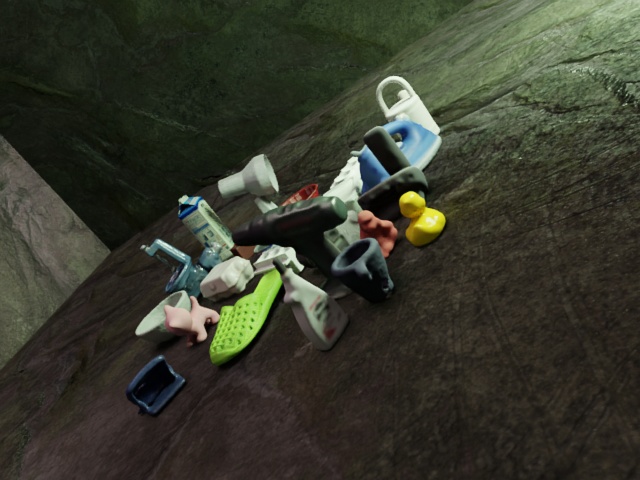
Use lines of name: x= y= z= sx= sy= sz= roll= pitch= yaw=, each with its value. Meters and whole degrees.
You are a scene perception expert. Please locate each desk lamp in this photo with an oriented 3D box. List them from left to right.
desk lamp: x=-0.193 y=-0.127 z=1.731 sx=0.203 sy=0.214 sz=0.118 roll=-34 pitch=19 yaw=11

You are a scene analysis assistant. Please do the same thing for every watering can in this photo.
watering can: x=0.219 y=-0.339 z=1.500 sx=0.101 sy=0.194 sz=0.172 roll=-35 pitch=18 yaw=8

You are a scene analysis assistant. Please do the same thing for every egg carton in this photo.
egg carton: x=-0.246 y=0.105 z=1.502 sx=0.150 sy=0.069 sz=0.107 roll=-22 pitch=24 yaw=39

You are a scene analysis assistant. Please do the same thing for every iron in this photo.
iron: x=0.181 y=-0.219 z=1.366 sx=0.259 sy=0.142 sz=0.118 roll=-47 pitch=20 yaw=-25

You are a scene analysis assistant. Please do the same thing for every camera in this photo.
camera: x=0.011 y=0.004 z=1.211 sx=0.136 sy=0.101 sz=0.143 roll=-11 pitch=32 yaw=54

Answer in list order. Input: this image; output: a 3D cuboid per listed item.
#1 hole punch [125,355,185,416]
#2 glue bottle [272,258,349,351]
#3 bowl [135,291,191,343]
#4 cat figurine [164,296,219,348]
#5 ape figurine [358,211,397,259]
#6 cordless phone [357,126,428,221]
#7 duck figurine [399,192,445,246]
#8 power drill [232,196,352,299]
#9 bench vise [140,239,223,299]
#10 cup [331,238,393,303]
hole punch: x=-0.357 y=0.301 z=1.198 sx=0.109 sy=0.091 sz=0.100 roll=-48 pitch=21 yaw=-29
glue bottle: x=-0.024 y=0.097 z=0.936 sx=0.037 sy=0.173 sz=0.078 roll=-18 pitch=27 yaw=46
bowl: x=-0.398 y=0.215 z=1.512 sx=0.167 sy=0.075 sz=0.167 roll=-33 pitch=19 yaw=13
cat figurine: x=-0.315 y=0.187 z=1.355 sx=0.067 sy=0.118 sz=0.128 roll=-25 pitch=22 yaw=34
ape figurine: x=0.103 y=-0.016 z=1.100 sx=0.078 sy=0.092 sz=0.076 roll=-37 pitch=18 yaw=1
cordless phone: x=0.126 y=-0.138 z=1.201 sx=0.147 sy=0.185 sz=0.094 roll=-32 pitch=19 yaw=17
duck figurine: x=0.177 y=-0.046 z=1.044 sx=0.077 sy=0.086 sz=0.104 roll=-29 pitch=20 yaw=26
power drill: x=-0.026 y=0.020 z=1.069 sx=0.229 sy=0.209 sz=0.075 roll=-28 pitch=21 yaw=27
bench vise: x=-0.386 y=0.062 z=1.627 sx=0.208 sy=0.220 sz=0.121 roll=-44 pitch=19 yaw=-19
cup: x=0.082 y=0.062 z=0.948 sx=0.091 sy=0.095 sz=0.117 roll=-37 pitch=18 yaw=4
